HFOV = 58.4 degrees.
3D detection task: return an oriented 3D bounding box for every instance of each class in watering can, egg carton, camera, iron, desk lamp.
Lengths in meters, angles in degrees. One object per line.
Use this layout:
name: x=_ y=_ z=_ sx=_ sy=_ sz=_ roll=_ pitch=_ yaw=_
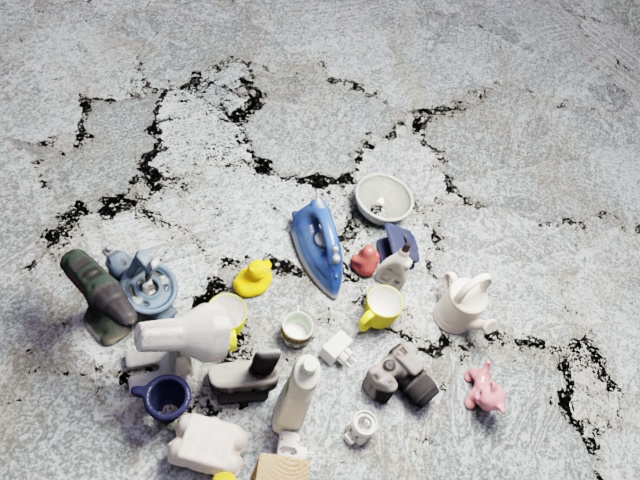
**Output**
watering can: x=0.358 y=0.147 z=1.377 sx=0.172 sy=0.194 sz=0.101 roll=40 pitch=56 yaw=15
egg carton: x=-0.220 y=0.405 z=1.129 sx=0.150 sy=0.069 sz=0.107 roll=15 pitch=53 yaw=-3
camera: x=0.191 y=0.312 z=1.277 sx=0.143 sy=0.101 sz=0.136 roll=-32 pitch=68 yaw=-30
iron: x=0.013 y=0.005 z=1.423 sx=0.119 sy=0.141 sz=0.258 roll=-9 pitch=58 yaw=-19
desk lamp: x=-0.289 y=0.218 z=1.154 sx=0.204 sy=0.213 sz=0.117 roll=-9 pitch=58 yaw=-19

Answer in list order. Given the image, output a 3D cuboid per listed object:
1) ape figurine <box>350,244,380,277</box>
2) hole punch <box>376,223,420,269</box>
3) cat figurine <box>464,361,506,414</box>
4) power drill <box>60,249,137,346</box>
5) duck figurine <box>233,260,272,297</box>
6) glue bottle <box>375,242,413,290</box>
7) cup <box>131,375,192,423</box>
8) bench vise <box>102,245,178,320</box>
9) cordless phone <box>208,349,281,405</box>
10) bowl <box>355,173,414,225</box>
ape figurine: x=0.118 y=0.045 z=1.452 sx=0.078 sy=0.092 sz=0.076 roll=5 pitch=55 yaw=-10
hole punch: x=0.210 y=0.014 z=1.497 sx=0.101 sy=0.091 sz=0.108 roll=-2 pitch=56 yaw=-15
cat figurine: x=0.379 y=0.336 z=1.296 sx=0.067 sy=0.118 sz=0.128 roll=11 pitch=54 yaw=-6
power drill: x=-0.445 y=0.131 z=1.179 sx=0.229 sy=0.208 sz=0.076 roll=43 pitch=57 yaw=17
duck figurine: x=-0.157 y=0.083 z=1.360 sx=0.105 sy=0.086 sz=0.077 roll=-30 pitch=67 yaw=-29
glue bottle: x=0.193 y=0.058 z=1.410 sx=0.078 sy=0.173 sz=0.037 roll=28 pitch=54 yaw=7
cup: x=-0.318 y=0.325 z=1.145 sx=0.118 sy=0.095 sz=0.091 roll=13 pitch=54 yaw=-5
bench vise: x=-0.397 y=0.077 z=1.222 sx=0.207 sy=0.220 sz=0.121 roll=24 pitch=53 yaw=4
cordless phone: x=-0.152 y=0.262 z=1.174 sx=0.148 sy=0.185 sz=0.094 roll=-5 pitch=57 yaw=-17
bowl: x=0.170 y=-0.100 z=1.577 sx=0.167 sy=0.075 sz=0.167 roll=7 pitch=54 yaw=-9
